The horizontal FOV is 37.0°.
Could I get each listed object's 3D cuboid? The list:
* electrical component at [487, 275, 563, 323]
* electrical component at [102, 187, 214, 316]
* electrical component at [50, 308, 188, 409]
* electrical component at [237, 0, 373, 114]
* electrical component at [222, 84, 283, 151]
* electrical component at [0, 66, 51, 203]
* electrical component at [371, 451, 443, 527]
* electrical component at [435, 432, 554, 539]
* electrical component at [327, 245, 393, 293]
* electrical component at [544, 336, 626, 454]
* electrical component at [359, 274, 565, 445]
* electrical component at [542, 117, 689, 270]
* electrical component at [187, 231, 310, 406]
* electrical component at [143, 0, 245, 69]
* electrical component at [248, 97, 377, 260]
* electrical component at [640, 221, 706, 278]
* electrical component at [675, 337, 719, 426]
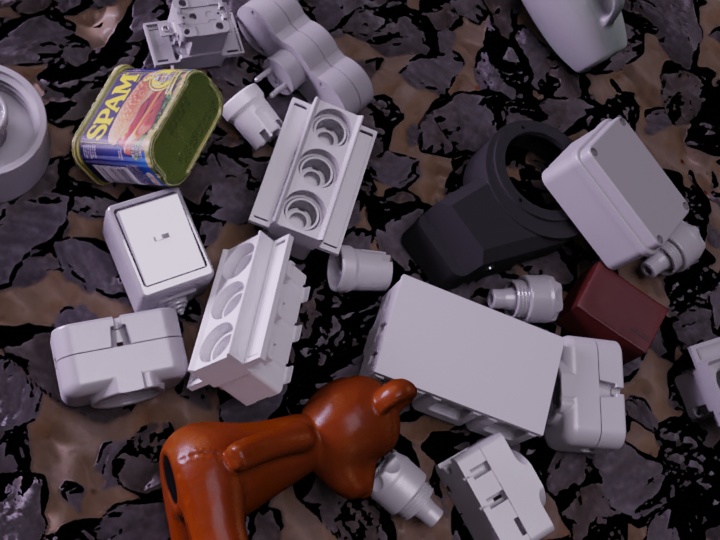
[{"bbox_3d":[0.144,0.025,0.949,0.062,0.043,0.043,0,71,-16],"label":"electrical component"},{"bbox_3d":[-0.158,-0.010,0.856,0.062,0.061,0.096,-20,79,-23],"label":"electrical component"},{"bbox_3d":[-0.183,0.070,0.824,0.095,0.053,0.059,-10,75,-20],"label":"electrical component"},{"bbox_3d":[-0.060,-0.180,0.951,0.138,0.052,0.074,47,65,2],"label":"electrical component"},{"bbox_3d":[-0.092,-0.132,0.932,0.040,0.040,0.046,-40,93,-25],"label":"electrical component"},{"bbox_3d":[-0.298,-0.112,0.847,0.108,0.060,0.108,6,70,-16],"label":"electrical component"},{"bbox_3d":[0.038,0.179,0.862,0.062,0.043,0.043,42,65,-1],"label":"electrical component"},{"bbox_3d":[0.113,0.184,0.880,0.056,0.050,0.089,-25,81,-23],"label":"electrical component"},{"bbox_3d":[0.000,0.000,0.915,0.046,0.040,0.040,4,70,-22],"label":"electrical component"},{"bbox_3d":[0.189,0.107,0.928,0.059,0.053,0.095,7,69,-15],"label":"electrical component"},{"bbox_3d":[0.083,0.078,0.901,0.150,0.061,0.089,22,67,-9],"label":"electrical component"},{"bbox_3d":[0.226,-0.068,0.943,0.113,0.057,0.078,52,50,-5],"label":"electrical component"},{"bbox_3d":[-0.084,0.039,0.843,0.063,0.079,0.121,41,41,-32],"label":"electrical component"},{"bbox_3d":[-0.141,-0.205,0.928,0.081,0.064,0.042,-13,77,-21],"label":"electrical component"},{"bbox_3d":[-0.042,-0.075,0.914,0.079,0.063,0.121,21,67,-9],"label":"electrical component"},{"bbox_3d":[0.290,-0.016,1.009,0.062,0.043,0.043,-35,85,-23],"label":"electrical component"},{"bbox_3d":[0.320,0.105,0.965,0.042,0.064,0.081,-13,77,-22],"label":"electrical component"}]
